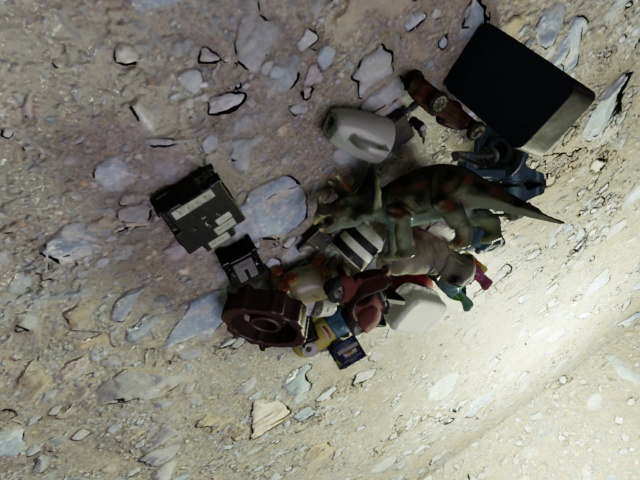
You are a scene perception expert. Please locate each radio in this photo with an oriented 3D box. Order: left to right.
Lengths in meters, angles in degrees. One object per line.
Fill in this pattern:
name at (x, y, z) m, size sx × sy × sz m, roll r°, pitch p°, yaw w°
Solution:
radio at (0.322, -0.251, 0.898) m, size 0.073 × 0.230 × 0.131 m, roll 9°, pitch 126°, yaw -39°

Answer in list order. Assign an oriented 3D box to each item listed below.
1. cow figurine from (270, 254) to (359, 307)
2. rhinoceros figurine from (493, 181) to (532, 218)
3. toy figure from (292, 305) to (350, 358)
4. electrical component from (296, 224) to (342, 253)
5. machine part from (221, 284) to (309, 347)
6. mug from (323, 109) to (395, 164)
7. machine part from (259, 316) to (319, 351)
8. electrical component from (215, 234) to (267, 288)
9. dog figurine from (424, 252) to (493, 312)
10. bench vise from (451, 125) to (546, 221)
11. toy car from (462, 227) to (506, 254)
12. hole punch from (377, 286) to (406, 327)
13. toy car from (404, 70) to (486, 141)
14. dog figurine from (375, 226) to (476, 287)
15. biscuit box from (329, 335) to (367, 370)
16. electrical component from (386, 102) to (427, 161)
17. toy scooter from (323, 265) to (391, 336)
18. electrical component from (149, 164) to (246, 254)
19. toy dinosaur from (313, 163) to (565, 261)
cow figurine at (-0.005, 0.095, 1.121) m, size 0.195 × 0.086 × 0.127 m, roll -16°, pitch 139°, yaw -19°
rhinoceros figurine at (0.447, -0.105, 1.261) m, size 0.190 × 0.073 × 0.112 m, roll 12°, pitch 120°, yaw -42°
toy figure at (0.016, 0.210, 1.256) m, size 0.180 × 0.082 × 0.089 m, roll -33°, pitch 154°, yaw -11°
electrical component at (-0.002, -0.003, 1.073) m, size 0.094 × 0.021 × 0.063 m, roll -42°, pitch 142°, yaw 7°
machine part at (-0.106, 0.155, 1.064) m, size 0.179 × 0.056 × 0.179 m, roll 8°, pitch 145°, yaw 5°
mug at (0.063, -0.171, 0.892) m, size 0.107 × 0.110 × 0.080 m, roll 11°, pitch 128°, yaw -27°
machine part at (-0.076, 0.207, 1.196) m, size 0.139 × 0.084 × 0.039 m, roll -13°, pitch 164°, yaw -6°
electrical component at (-0.143, 0.052, 1.006) m, size 0.075 × 0.048 × 0.119 m, roll -25°, pitch 139°, yaw -12°
dog figurine at (0.303, 0.060, 1.309) m, size 0.219 × 0.192 × 0.108 m, roll 35°, pitch 112°, yaw -14°
bench vise at (0.353, -0.143, 1.083) m, size 0.240 × 0.129 × 0.223 m, roll -5°, pitch 107°, yaw -34°
toy car at (0.377, -0.016, 1.289) m, size 0.103 × 0.109 × 0.161 m, roll -22°, pitch 165°, yaw 22°
hole punch at (0.113, 0.135, 1.222) m, size 0.142 × 0.116 × 0.092 m, roll 10°, pitch 117°, yaw -45°
toy car at (0.222, -0.232, 0.954) m, size 0.202 × 0.089 × 0.053 m, roll 17°, pitch 117°, yaw -47°
dog figurine at (0.226, 0.050, 1.126) m, size 0.172 × 0.191 × 0.121 m, roll -44°, pitch 159°, yaw -42°
biscuit box at (0.064, 0.276, 1.311) m, size 0.063 × 0.059 × 0.202 m, roll -29°, pitch 167°, yaw -9°
electrical component at (0.147, -0.192, 0.974) m, size 0.102 × 0.045 × 0.078 m, roll -34°, pitch 143°, yaw -2°
toy scooter at (0.094, 0.114, 1.087) m, size 0.135 × 0.075 × 0.183 m, roll -30°, pitch 134°, yaw -1°
electrical component at (-0.190, -0.043, 0.866) m, size 0.115 × 0.058 × 0.134 m, roll -30°, pitch 142°, yaw -5°
toy dinosaur at (0.196, -0.069, 0.954) m, size 0.405 × 0.192 × 0.131 m, roll -12°, pitch 180°, yaw 14°
